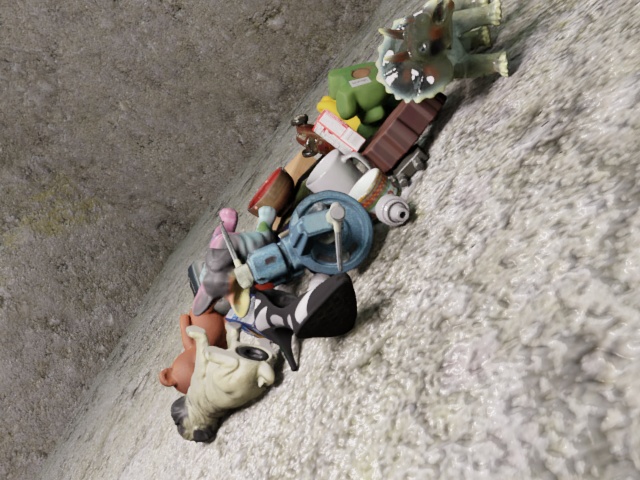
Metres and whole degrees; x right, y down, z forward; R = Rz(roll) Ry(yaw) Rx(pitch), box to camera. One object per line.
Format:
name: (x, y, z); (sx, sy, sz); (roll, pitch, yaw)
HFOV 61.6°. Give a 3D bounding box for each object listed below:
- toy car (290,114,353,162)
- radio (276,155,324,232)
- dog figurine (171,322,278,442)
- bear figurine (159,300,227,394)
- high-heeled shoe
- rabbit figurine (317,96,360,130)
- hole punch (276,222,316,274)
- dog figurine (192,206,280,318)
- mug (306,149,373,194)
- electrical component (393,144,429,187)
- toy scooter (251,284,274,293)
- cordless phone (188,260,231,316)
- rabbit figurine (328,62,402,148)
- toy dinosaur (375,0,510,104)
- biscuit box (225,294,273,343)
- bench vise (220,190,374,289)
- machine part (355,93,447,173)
toy car: (-0.004, -0.196, 1.066); (0.053, 0.089, 0.202); (-33, 30, -18)
radio: (-0.007, -0.086, 1.103); (0.131, 0.073, 0.230); (-42, 20, 35)
dog figurine: (-0.145, 0.241, 0.818); (0.173, 0.121, 0.190); (25, 106, 53)
bear figurine: (-0.218, 0.198, 1.017); (0.132, 0.120, 0.196); (-42, 21, 22)
high-heeled shoe: (-0.027, 0.073, 0.716); (0.248, 0.086, 0.145); (-59, 44, 44)
rabbit figurine: (0.075, -0.262, 1.160); (0.122, 0.162, 0.173); (-39, 35, 3)
hole punch: (-0.002, -0.003, 0.899); (0.142, 0.092, 0.116); (-51, 20, -5)
dog figurine: (-0.137, 0.054, 0.897); (0.191, 0.109, 0.219); (86, -169, -45)
mug: (0.049, -0.098, 0.917); (0.109, 0.107, 0.081); (-37, 23, 32)
electrical component: (0.142, -0.120, 0.858); (0.063, 0.021, 0.094); (-47, 18, 22)
toy scooter: (-0.117, 0.055, 1.114); (0.184, 0.075, 0.135); (-38, 22, 32)
cordless phone: (-0.191, 0.100, 1.201); (0.184, 0.147, 0.088); (-16, -28, -22)
rabbit figurine: (0.102, -0.250, 1.036); (0.159, 0.170, 0.121); (-23, 43, -9)
toy dinosaur: (0.184, -0.315, 0.854); (0.192, 0.131, 0.405); (-7, 23, 11)
biscuit box: (-0.108, 0.135, 0.943); (0.059, 0.063, 0.203); (-58, 16, -16)
bench vise: (-0.018, -0.002, 0.741); (0.224, 0.129, 0.240); (-12, -9, -10)
machine part: (0.135, -0.188, 0.909); (0.179, 0.056, 0.179); (-50, 6, 7)
